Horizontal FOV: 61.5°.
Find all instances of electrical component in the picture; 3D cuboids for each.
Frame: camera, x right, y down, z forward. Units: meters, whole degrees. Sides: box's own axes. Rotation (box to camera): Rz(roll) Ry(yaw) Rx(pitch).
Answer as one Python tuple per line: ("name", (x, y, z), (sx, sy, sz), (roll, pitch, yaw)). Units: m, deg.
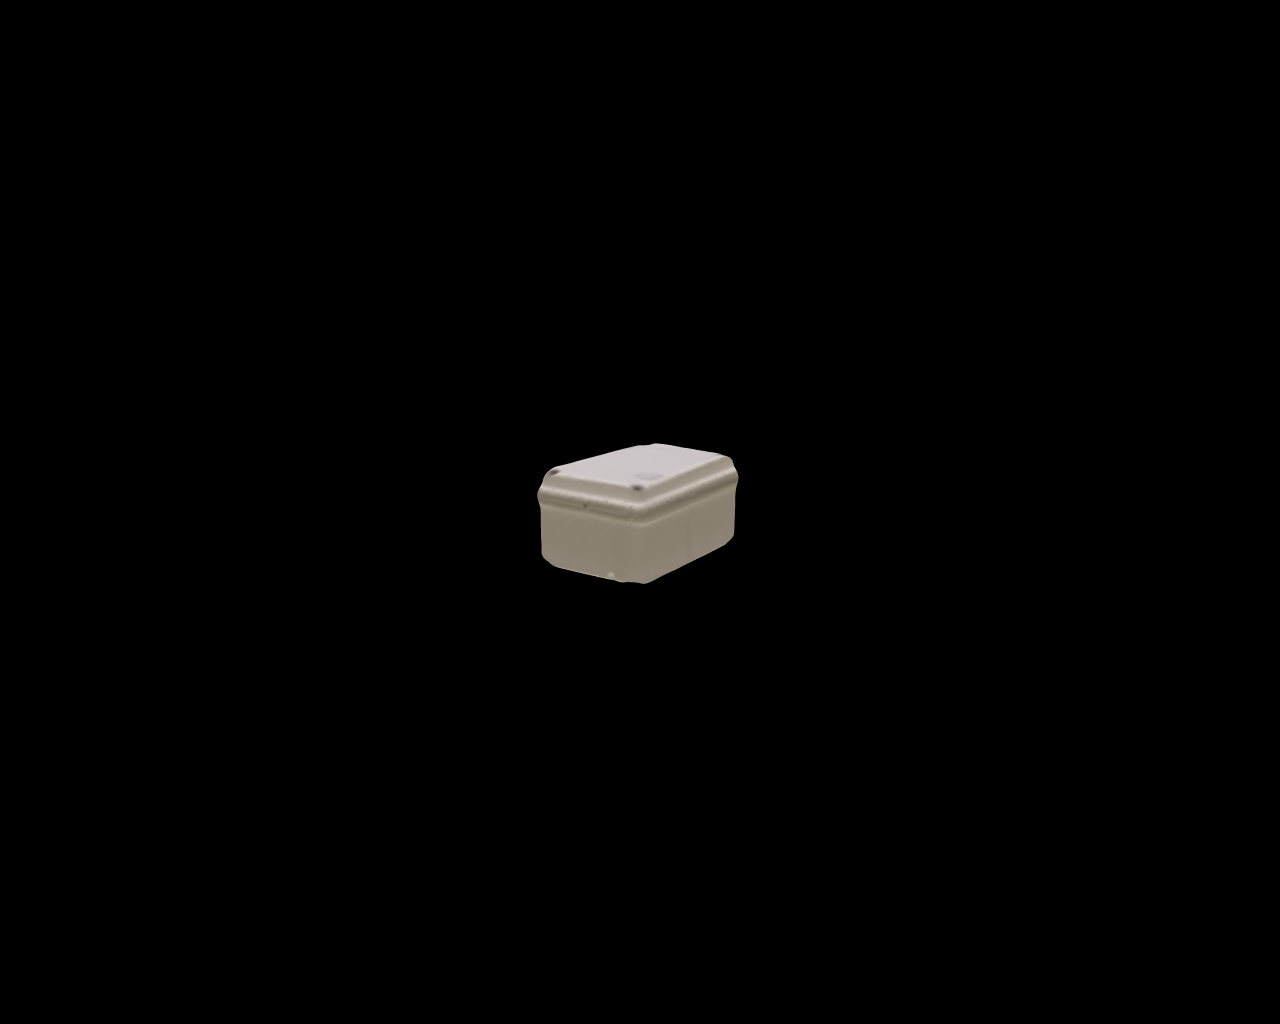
("electrical component", (0.001, -0.003, 0.650), (0.078, 0.057, 0.113), (11, 19, 34))
